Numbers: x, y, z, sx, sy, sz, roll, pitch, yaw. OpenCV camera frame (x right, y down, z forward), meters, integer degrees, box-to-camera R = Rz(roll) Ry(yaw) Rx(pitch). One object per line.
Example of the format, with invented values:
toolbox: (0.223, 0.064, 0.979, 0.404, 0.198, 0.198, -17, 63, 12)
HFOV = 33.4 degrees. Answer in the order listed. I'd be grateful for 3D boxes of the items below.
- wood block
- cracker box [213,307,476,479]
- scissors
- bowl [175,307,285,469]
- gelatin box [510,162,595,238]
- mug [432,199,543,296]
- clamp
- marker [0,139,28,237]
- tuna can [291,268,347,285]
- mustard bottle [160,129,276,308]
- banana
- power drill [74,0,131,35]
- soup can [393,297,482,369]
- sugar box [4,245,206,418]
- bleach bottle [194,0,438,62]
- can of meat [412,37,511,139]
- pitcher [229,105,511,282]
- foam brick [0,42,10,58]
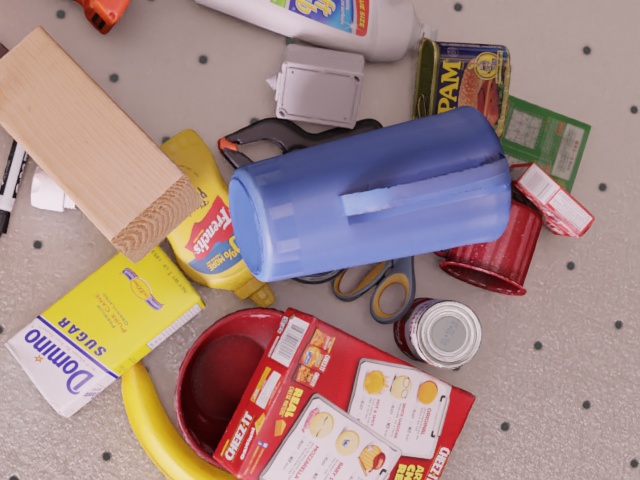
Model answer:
wood block: (-0.216, -0.087, 0.995, 0.091, 0.090, 0.206, -44, 75, -7)
cracker box: (0.026, 0.182, 1.042, 0.213, 0.072, 0.164, 28, 85, -29)
scissors: (0.103, 0.008, 1.086, 0.202, 0.016, 0.096, -37, 61, 5)
bowl: (-0.076, 0.142, 1.055, 0.161, 0.055, 0.162, -4, 99, -27)
gelatin box: (0.231, -0.040, 1.095, 0.089, 0.073, 0.030, 41, 88, -7)
mug: (0.168, 0.001, 1.099, 0.117, 0.093, 0.081, 15, 79, 25)
clamp: (-0.021, -0.070, 1.095, 0.171, 0.039, 0.120, 3, 84, -9)
marker: (-0.307, -0.061, 1.063, 0.020, 0.020, 0.121, 15, 86, -7)
tuna can: (-0.007, 0.001, 1.079, 0.086, 0.034, 0.086, -1, 112, -2)
mustard bottle: (-0.109, -0.010, 1.069, 0.096, 0.058, 0.191, -38, 93, -6)
banana: (-0.138, 0.205, 1.070, 0.198, 0.037, 0.069, 42, 62, -6)
power drill: (-0.262, -0.274, 1.005, 0.187, 0.185, 0.057, 32, 84, -15)
soup can: (0.117, 0.093, 1.074, 0.068, 0.102, 0.068, 0, 88, -8)
sugar box: (-0.210, 0.083, 1.049, 0.176, 0.048, 0.093, -39, 76, -10)
bleach bottle: (0.003, -0.251, 1.093, 0.250, 0.068, 0.102, 17, 82, -10)
can of meat: (0.144, -0.152, 1.086, 0.084, 0.057, 0.102, 1, 107, -12)
pitcher: (0.048, -0.039, 0.979, 0.242, 0.149, 0.145, -14, 50, -18)
foam brick: (-0.330, -0.173, 1.048, 0.078, 0.051, 0.053, 41, 83, -5)
